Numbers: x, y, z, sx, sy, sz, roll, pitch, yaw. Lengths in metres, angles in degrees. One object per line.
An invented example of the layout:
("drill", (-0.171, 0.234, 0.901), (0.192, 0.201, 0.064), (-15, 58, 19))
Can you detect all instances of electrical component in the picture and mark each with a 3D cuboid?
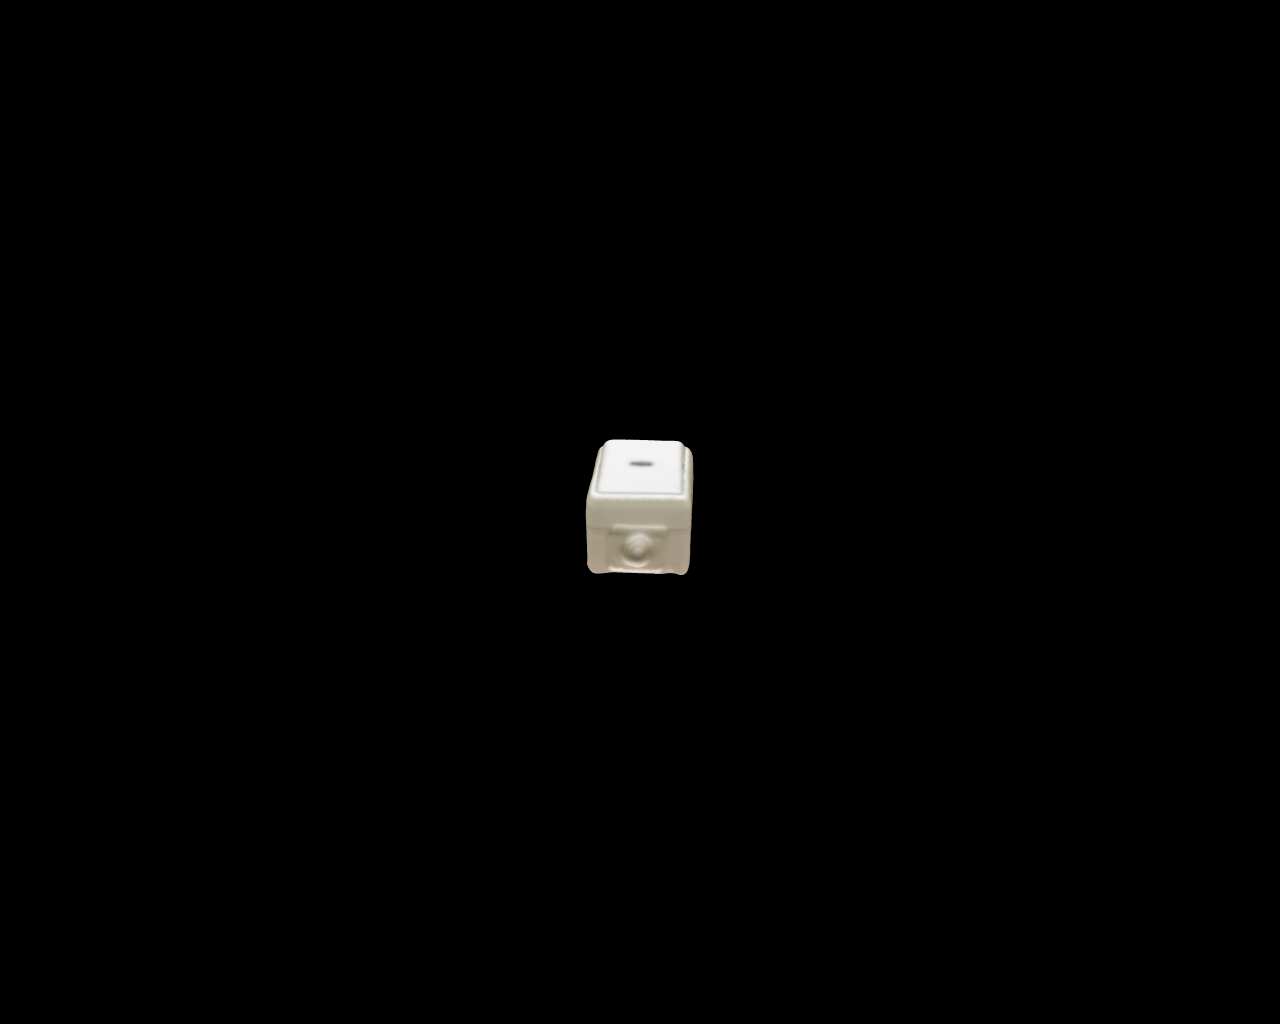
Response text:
("electrical component", (0.001, -0.003, 0.650), (0.062, 0.061, 0.096), (2, 27, 3))
